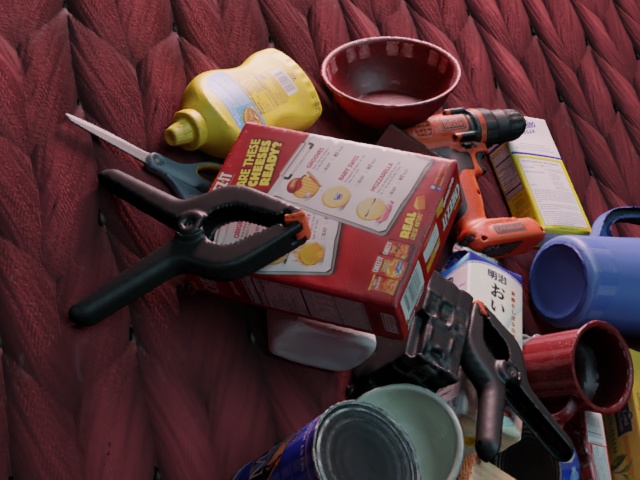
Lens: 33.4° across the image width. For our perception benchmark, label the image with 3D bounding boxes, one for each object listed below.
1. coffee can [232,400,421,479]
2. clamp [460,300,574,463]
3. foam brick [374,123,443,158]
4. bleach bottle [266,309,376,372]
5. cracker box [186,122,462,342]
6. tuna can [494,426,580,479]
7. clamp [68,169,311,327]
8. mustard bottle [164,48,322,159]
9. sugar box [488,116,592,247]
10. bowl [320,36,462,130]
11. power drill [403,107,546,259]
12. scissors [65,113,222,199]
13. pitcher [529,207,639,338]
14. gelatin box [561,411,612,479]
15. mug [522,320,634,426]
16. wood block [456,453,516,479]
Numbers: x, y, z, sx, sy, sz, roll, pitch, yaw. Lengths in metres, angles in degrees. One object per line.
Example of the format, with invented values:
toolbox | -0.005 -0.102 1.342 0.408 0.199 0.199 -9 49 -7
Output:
coffee can | 0.000 0.204 0.867 0.102 0.141 0.103 20 50 -26
clamp | 0.180 0.139 1.016 0.120 0.039 0.171 21 46 -36
foam brick | 0.096 -0.082 1.178 0.078 0.053 0.051 36 84 15
bleach bottle | -0.007 0.001 1.063 0.102 0.068 0.251 17 49 -28
cracker box | 0.002 -0.011 0.967 0.214 0.072 0.164 12 58 22
tuna can | 0.215 0.227 1.058 0.033 0.086 0.086 6 58 -37
clamp | -0.114 -0.011 0.929 0.210 0.036 0.164 -11 53 7
mustard bottle | -0.087 -0.133 1.096 0.191 0.058 0.096 -31 82 -46
sugar box | 0.269 -0.075 1.343 0.093 0.048 0.176 4 55 -35
bowl | 0.080 -0.173 1.226 0.162 0.055 0.162 -1 38 0
power drill | 0.191 -0.071 1.251 0.184 0.057 0.188 -10 65 -25
scissors | -0.151 -0.056 1.023 0.201 0.016 0.096 16 52 -29
pitcher | 0.370 0.046 1.279 0.242 0.145 0.149 6 23 -32
gelatin box | 0.262 0.229 1.102 0.030 0.073 0.089 20 51 -26
mug | 0.250 0.141 1.075 0.093 0.082 0.117 46 56 -19
wood block | 0.186 0.296 0.984 0.206 0.091 0.090 34 46 -14
